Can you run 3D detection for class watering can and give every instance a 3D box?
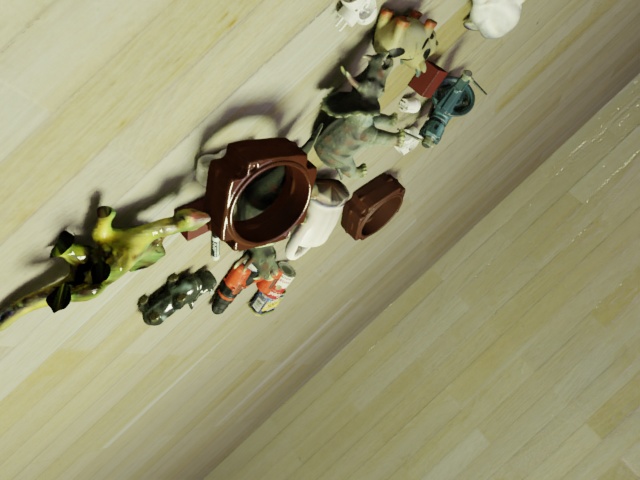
[{"bbox_3d":[0.004,-0.070,1.388,0.220,0.104,0.353,-63,170,27],"label":"watering can"}]

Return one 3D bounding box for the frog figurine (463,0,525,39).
[{"bbox_3d":[0.408,-0.544,1.178,0.137,0.124,0.158,-21,168,-3],"label":"frog figurine"}]

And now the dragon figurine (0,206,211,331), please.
[{"bbox_3d":[-0.382,0.050,0.954,0.408,0.123,0.242,-32,168,14],"label":"dragon figurine"}]
